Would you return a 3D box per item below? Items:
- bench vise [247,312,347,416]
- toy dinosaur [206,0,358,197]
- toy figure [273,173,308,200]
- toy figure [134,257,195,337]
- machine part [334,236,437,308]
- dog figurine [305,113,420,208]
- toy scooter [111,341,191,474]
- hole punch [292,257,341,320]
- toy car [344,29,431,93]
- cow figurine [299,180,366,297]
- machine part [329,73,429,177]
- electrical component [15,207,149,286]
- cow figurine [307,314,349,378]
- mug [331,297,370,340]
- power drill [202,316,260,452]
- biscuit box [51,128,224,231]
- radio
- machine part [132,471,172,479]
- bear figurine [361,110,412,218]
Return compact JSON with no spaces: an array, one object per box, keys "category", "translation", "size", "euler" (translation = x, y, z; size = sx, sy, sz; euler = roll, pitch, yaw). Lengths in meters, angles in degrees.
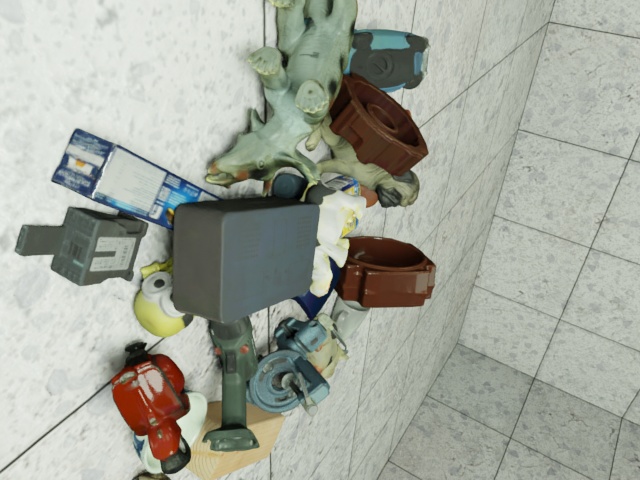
[{"category":"bench vise","translation":[-0.037,0.234,0.966],"size":[0.224,0.241,0.128],"euler":[-31,110,-13]},{"category":"toy dinosaur","translation":[-0.016,-0.237,0.733],"size":[0.192,0.131,0.404],"euler":[92,19,-74]},{"category":"toy figure","translation":[-0.025,-0.074,0.908],"size":[0.154,0.058,0.064],"euler":[20,69,-63]},{"category":"toy figure","translation":[-0.163,0.057,0.714],"size":[0.180,0.082,0.089],"euler":[-43,144,-47]},{"category":"machine part","translation":[0.124,0.060,1.118],"size":[0.201,0.201,0.087],"euler":[-1,111,-15]},{"category":"dog figurine","translation":[0.087,-0.152,0.913],"size":[0.121,0.191,0.172],"euler":[-53,150,-29]},{"category":"toy scooter","translation":[-0.210,0.182,0.657],"size":[0.075,0.184,0.135],"euler":[-27,120,-11]},{"category":"hole punch","translation":[-0.016,0.072,0.968],"size":[0.142,0.092,0.115],"euler":[-54,176,-20]},{"category":"toy car","translation":[0.096,-0.305,0.896],"size":[0.103,0.162,0.109],"euler":[-108,-170,-50]},{"category":"cow figurine","translation":[-0.002,-0.001,0.800],"size":[0.068,0.098,0.167],"euler":[-102,-147,-78]},{"category":"machine part","translation":[0.087,-0.176,0.825],"size":[0.056,0.179,0.179],"euler":[-45,169,32]},{"category":"electrical component","translation":[-0.240,0.005,0.550],"size":[0.119,0.048,0.074],"euler":[10,101,-67]},{"category":"cow figurine","translation":[0.007,0.245,1.224],"size":[0.127,0.086,0.194],"euler":[-40,144,-35]},{"category":"mug","translation":[0.062,0.192,1.288],"size":[0.109,0.081,0.107],"euler":[-44,158,-61]},{"category":"power drill","translation":[-0.137,0.202,0.811],"size":[0.231,0.086,0.207],"euler":[89,-9,-57]},{"category":"biscuit box","translation":[-0.186,-0.052,0.592],"size":[0.059,0.063,0.202],"euler":[-67,156,-3]},{"category":"radio","translation":[-0.084,0.017,0.678],"size":[0.229,0.073,0.131],"euler":[-13,111,-62]},{"category":"machine part","translation":[-0.262,0.445,0.845],"size":[0.079,0.079,0.243],"euler":[-40,144,-46]},{"category":"bear figurine","translation":[0.116,-0.145,1.056],"size":[0.120,0.132,0.195],"euler":[-89,177,-58]}]
